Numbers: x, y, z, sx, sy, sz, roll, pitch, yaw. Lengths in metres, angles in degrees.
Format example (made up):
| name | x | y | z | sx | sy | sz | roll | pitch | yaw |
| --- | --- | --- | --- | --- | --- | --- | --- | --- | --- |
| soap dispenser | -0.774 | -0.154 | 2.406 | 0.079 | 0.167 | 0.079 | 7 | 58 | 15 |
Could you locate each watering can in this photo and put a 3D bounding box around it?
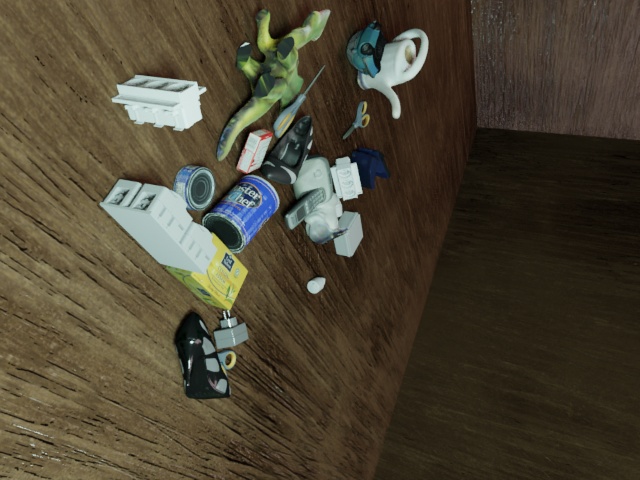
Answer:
| name | x | y | z | sx | sy | sz | roll | pitch | yaw |
| --- | --- | --- | --- | --- | --- | --- | --- | --- | --- |
| watering can | 0.207 | -0.506 | 1.572 | 0.102 | 0.224 | 0.353 | 41 | 62 | -41 |

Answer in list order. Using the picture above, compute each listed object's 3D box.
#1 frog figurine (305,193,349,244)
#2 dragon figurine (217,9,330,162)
| name | x | y | z | sx | sy | sz | roll | pitch | yaw |
| --- | --- | --- | --- | --- | --- | --- | --- | --- | --- |
| frog figurine | 0.004 | -0.074 | 1.466 | 0.139 | 0.121 | 0.160 | -19 | 81 | -52 |
| dragon figurine | -0.092 | -0.341 | 1.140 | 0.409 | 0.123 | 0.242 | -63 | 162 | 3 |
